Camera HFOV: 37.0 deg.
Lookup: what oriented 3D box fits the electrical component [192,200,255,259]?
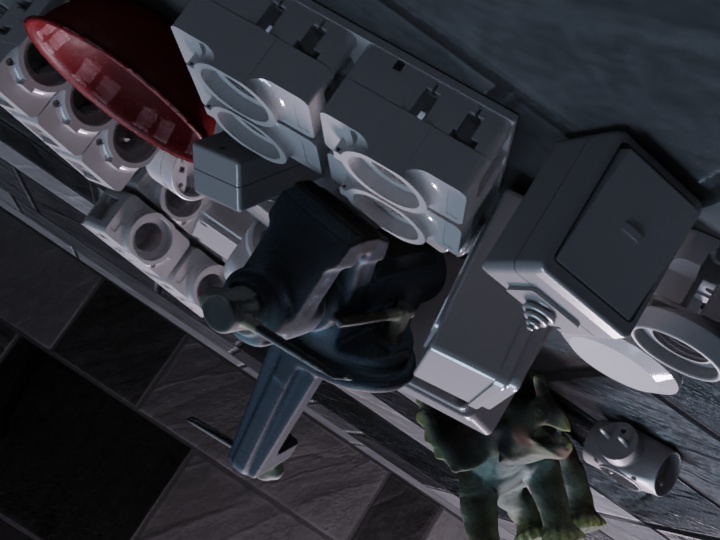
[{"bbox_3d":[-0.104,-0.035,1.051,0.109,0.056,0.109,35,167,-6],"label":"electrical component"}]

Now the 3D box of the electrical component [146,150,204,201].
[{"bbox_3d":[-0.160,-0.096,0.970,0.047,0.055,0.055,28,167,39],"label":"electrical component"}]

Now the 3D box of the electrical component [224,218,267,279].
[{"bbox_3d":[-0.073,-0.022,0.930,0.054,0.095,0.059,35,167,-6],"label":"electrical component"}]

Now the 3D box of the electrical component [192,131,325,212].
[{"bbox_3d":[-0.068,-0.092,0.731,0.047,0.083,0.075,25,127,35],"label":"electrical component"}]

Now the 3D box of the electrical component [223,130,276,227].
[{"bbox_3d":[-0.074,-0.073,0.853,0.083,0.047,0.076,40,166,-25],"label":"electrical component"}]

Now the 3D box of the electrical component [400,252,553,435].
[{"bbox_3d":[0.074,0.051,0.813,0.109,0.108,0.056,25,167,35],"label":"electrical component"}]

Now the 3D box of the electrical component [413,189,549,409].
[{"bbox_3d":[0.082,0.021,0.647,0.056,0.108,0.108,26,167,4],"label":"electrical component"}]

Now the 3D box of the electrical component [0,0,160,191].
[{"bbox_3d":[-0.231,-0.145,0.879,0.062,0.089,0.150,21,162,44],"label":"electrical component"}]

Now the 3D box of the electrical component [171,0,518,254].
[{"bbox_3d":[-0.011,-0.087,0.613,0.186,0.060,0.105,31,167,11],"label":"electrical component"}]

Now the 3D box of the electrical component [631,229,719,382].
[{"bbox_3d":[0.177,0.020,0.558,0.078,0.057,0.058,28,166,26],"label":"electrical component"}]

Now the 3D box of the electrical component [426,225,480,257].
[{"bbox_3d":[0.063,-0.026,0.720,0.061,0.035,0.035,35,168,-16],"label":"electrical component"}]

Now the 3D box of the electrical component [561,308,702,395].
[{"bbox_3d":[0.167,0.037,0.657,0.080,0.051,0.080,32,167,8],"label":"electrical component"}]

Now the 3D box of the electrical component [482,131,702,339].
[{"bbox_3d":[0.110,-0.011,0.515,0.062,0.096,0.061,38,166,-19],"label":"electrical component"}]

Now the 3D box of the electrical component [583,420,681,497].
[{"bbox_3d":[0.237,0.161,0.963,0.077,0.044,0.079,22,163,43],"label":"electrical component"}]

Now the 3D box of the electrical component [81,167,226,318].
[{"bbox_3d":[-0.186,-0.034,1.147,0.060,0.105,0.186,19,161,49],"label":"electrical component"}]
